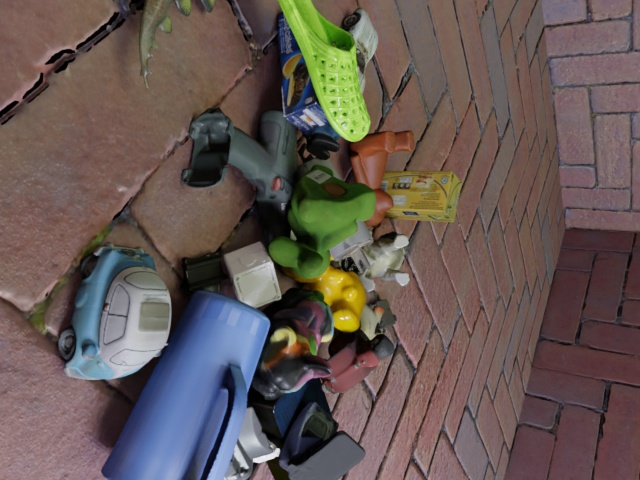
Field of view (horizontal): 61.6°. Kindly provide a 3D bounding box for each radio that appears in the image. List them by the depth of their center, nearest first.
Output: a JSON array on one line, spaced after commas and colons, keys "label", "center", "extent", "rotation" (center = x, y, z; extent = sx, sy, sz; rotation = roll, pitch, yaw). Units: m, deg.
[{"label": "radio", "center": [-0.045, 0.319, 0.943], "extent": [0.131, 0.073, 0.229], "rotation": [-48, 133, -43]}]

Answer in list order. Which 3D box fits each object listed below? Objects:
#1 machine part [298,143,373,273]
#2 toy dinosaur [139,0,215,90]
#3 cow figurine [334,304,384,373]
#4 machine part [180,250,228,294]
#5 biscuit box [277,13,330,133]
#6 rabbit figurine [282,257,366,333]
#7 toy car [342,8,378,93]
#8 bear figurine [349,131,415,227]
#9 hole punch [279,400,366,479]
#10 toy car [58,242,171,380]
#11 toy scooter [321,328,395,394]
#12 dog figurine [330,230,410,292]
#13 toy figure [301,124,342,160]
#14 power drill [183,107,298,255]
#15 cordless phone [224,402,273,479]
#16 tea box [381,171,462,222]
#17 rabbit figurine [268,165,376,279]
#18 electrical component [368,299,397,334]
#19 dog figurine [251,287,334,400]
[{"label": "machine part", "center": [0.020, -0.054, 0.915], "extent": [0.079, 0.079, 0.243], "rotation": [-13, 71, -55]}, {"label": "toy dinosaur", "center": [-0.135, -0.407, 0.680], "extent": [0.471, 0.105, 0.198], "rotation": [-63, 144, -23]}, {"label": "cow figurine", "center": [0.080, 0.189, 1.100], "extent": [0.194, 0.086, 0.127], "rotation": [45, 60, -46]}, {"label": "machine part", "center": [-0.162, 0.087, 0.764], "extent": [0.084, 0.039, 0.138], "rotation": [-15, 106, -60]}, {"label": "biscuit box", "center": [-0.024, -0.274, 0.845], "extent": [0.062, 0.059, 0.202], "rotation": [26, 53, -55]}, {"label": "rabbit figurine", "center": [0.009, 0.064, 0.954], "extent": [0.173, 0.122, 0.162], "rotation": [44, 64, -28]}, {"label": "toy car", "center": [0.066, -0.350, 1.029], "extent": [0.073, 0.056, 0.201], "rotation": [40, 62, -51]}, {"label": "bear figurine", "center": [0.116, -0.115, 1.078], "extent": [0.120, 0.132, 0.195], "rotation": [-10, 97, -51]}, {"label": "hole punch", "center": [-0.006, 0.338, 0.877], "extent": [0.116, 0.092, 0.142], "rotation": [-40, 136, -6]}, {"label": "toy car", "center": [-0.220, 0.087, 0.619], "extent": [0.109, 0.103, 0.161], "rotation": [19, 81, -57]}, {"label": "toy scooter", "center": [0.045, 0.213, 0.941], "extent": [0.135, 0.184, 0.075], "rotation": [-37, 93, -16]}, {"label": "dog figurine", "center": [0.102, 0.034, 1.124], "extent": [0.190, 0.172, 0.121], "rotation": [-99, -163, -86]}, {"label": "toy figure", "center": [0.005, -0.226, 0.901], "extent": [0.089, 0.082, 0.180], "rotation": [38, 49, -44]}, {"label": "power drill", "center": [-0.100, -0.092, 0.795], "extent": [0.207, 0.086, 0.232], "rotation": [11, 84, -53]}, {"label": "cordless phone", "center": [-0.169, 0.315, 0.767], "extent": [0.184, 0.089, 0.146], "rotation": [-39, 128, -33]}, {"label": "tea box", "center": [0.216, -0.098, 1.187], "extent": [0.068, 0.170, 0.098], "rotation": [32, 69, -54]}, {"label": "rabbit figurine", "center": [-0.002, -0.002, 0.815], "extent": [0.159, 0.121, 0.170], "rotation": [-51, 160, -55]}, {"label": "electrical component", "center": [0.135, 0.178, 1.223], "extent": [0.102, 0.045, 0.078], "rotation": [-9, 73, -58]}, {"label": "dog figurine", "center": [-0.032, 0.143, 0.775], "extent": [0.108, 0.219, 0.191], "rotation": [47, 69, -5]}]
